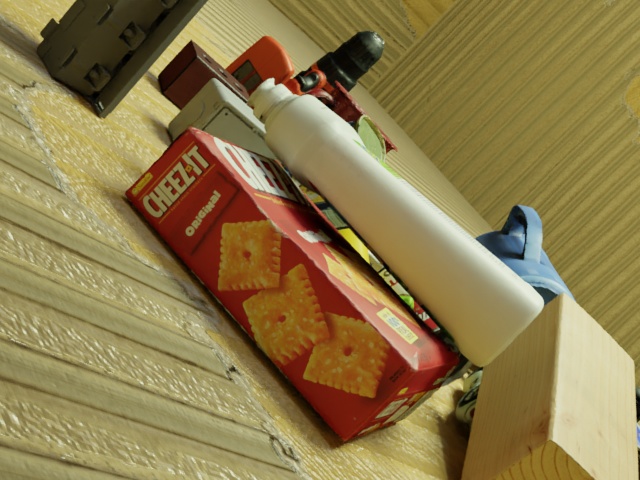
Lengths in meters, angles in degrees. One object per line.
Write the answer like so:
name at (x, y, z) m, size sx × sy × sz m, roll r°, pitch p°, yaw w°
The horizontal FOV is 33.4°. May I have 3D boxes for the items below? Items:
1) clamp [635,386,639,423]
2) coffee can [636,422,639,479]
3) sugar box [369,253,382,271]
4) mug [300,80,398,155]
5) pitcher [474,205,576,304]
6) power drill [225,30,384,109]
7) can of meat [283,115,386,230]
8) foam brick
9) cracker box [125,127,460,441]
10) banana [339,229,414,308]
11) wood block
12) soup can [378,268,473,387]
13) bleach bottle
clamp at (0.243, 0.131, 1.089) m, size 0.210 × 0.036 × 0.164 m, roll 26°, pitch -7°, yaw 11°
coffee can at (0.244, 0.205, 0.944) m, size 0.103 × 0.103 × 0.140 m, roll 46°, pitch 10°, yaw 4°
sugar box at (0.091, 0.040, 1.067) m, size 0.176 × 0.048 × 0.093 m, roll 44°, pitch 33°, yaw -15°
mug at (0.010, -0.102, 1.046) m, size 0.117 × 0.081 × 0.093 m, roll 40°, pitch 11°, yaw -46°
pitcher at (0.234, 0.061, 1.270) m, size 0.149 × 0.145 × 0.243 m, roll 57°, pitch 6°, yaw -7°
power drill at (-0.027, -0.174, 1.177) m, size 0.057 × 0.185 × 0.187 m, roll 55°, pitch 21°, yaw 14°
can of meat at (0.007, -0.055, 0.959) m, size 0.057 × 0.084 × 0.102 m, roll 47°, pitch 43°, yaw -49°
foam brick at (-0.113, -0.147, 1.049) m, size 0.078 × 0.051 × 0.053 m, roll 40°, pitch 12°, yaw -29°
cracker box at (-0.009, 0.028, 0.721) m, size 0.214 × 0.072 × 0.164 m, roll 48°, pitch 10°, yaw 15°
banana at (0.039, 0.005, 0.968) m, size 0.198 × 0.069 × 0.037 m, roll -98°, pitch 174°, yaw -47°
wood block at (0.175, 0.140, 0.799) m, size 0.090 × 0.091 × 0.206 m, roll 44°, pitch 28°, yaw -8°
soup can at (0.088, 0.073, 0.942) m, size 0.068 × 0.068 × 0.102 m, roll 37°, pitch 13°, yaw -38°
bleach bottle at (0.046, -0.020, 0.763) m, size 0.251 × 0.068 × 0.102 m, roll 44°, pitch 3°, yaw 8°
